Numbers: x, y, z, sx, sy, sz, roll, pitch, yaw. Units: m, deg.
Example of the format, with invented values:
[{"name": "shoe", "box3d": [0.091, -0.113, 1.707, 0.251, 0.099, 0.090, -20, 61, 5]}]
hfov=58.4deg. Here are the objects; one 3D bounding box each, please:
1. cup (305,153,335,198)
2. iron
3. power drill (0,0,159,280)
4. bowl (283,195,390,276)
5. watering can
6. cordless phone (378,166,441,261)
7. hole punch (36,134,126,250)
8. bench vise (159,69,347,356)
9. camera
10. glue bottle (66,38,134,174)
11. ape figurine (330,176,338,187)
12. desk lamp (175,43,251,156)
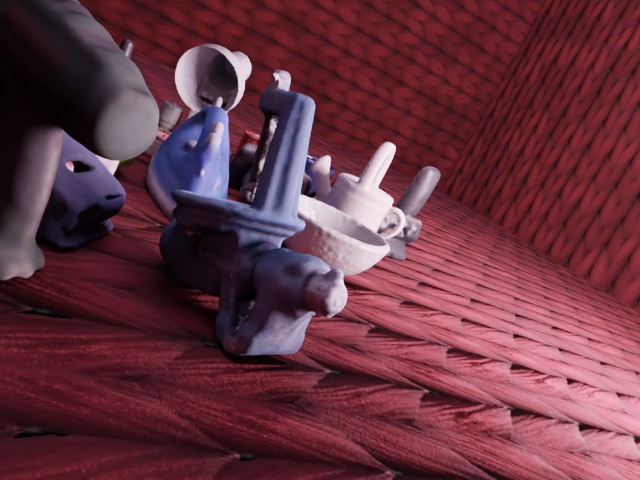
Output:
[{"name": "cup", "box3d": [-0.037, -0.119, 1.128, 0.091, 0.095, 0.118, 36, 16, 35]}, {"name": "iron", "box3d": [-0.161, -0.119, 0.790, 0.119, 0.141, 0.257, 22, 14, -20]}, {"name": "power drill", "box3d": [-0.224, -0.090, 0.413, 0.229, 0.208, 0.076, 32, 14, 21]}, {"name": "bowl", "box3d": [0.007, 0.003, 0.795, 0.167, 0.074, 0.167, 25, 13, -6]}, {"name": "watering can", "box3d": [0.061, -0.075, 0.931, 0.173, 0.194, 0.101, 25, 13, -8]}, {"name": "cordless phone", "box3d": [0.142, -0.064, 1.067, 0.093, 0.185, 0.148, 36, 16, 36]}, {"name": "hole punch", "box3d": [-0.232, -0.055, 0.522, 0.101, 0.091, 0.108, 26, 13, -2]}, {"name": "bench vise", "box3d": [-0.036, -0.024, 0.498, 0.207, 0.219, 0.122, 32, 14, 21]}, {"name": "camera", "box3d": [-0.093, -0.113, 0.983, 0.143, 0.101, 0.137, 29, 13, 9]}, {"name": "glue bottle", "box3d": [-0.254, -0.152, 0.666, 0.078, 0.173, 0.037, 16, 17, -38]}, {"name": "ape figurine", "box3d": [0.030, -0.083, 1.126, 0.078, 0.092, 0.076, 20, 15, -26]}, {"name": "desk lamp", "box3d": [-0.204, -0.260, 1.083, 0.118, 0.213, 0.203, 27, 13, 0]}]
